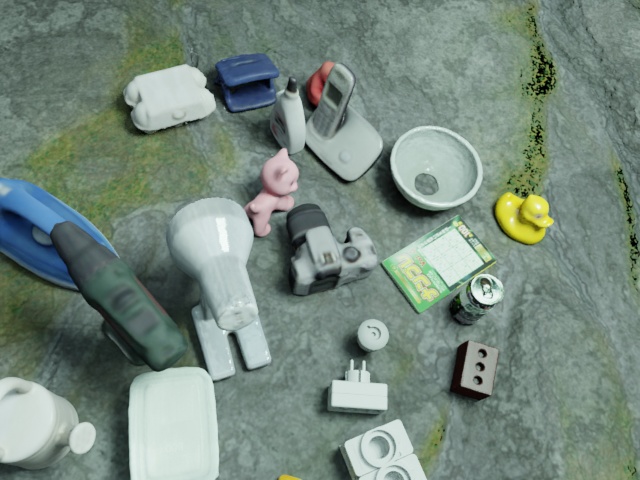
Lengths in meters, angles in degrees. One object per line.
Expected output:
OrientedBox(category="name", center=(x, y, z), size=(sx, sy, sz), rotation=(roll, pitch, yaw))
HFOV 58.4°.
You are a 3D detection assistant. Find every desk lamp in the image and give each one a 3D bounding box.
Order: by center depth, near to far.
OrientedBox(category="desk lamp", center=(-0.135, 0.072, 0.817), size=(0.118, 0.213, 0.203), rotation=(-16, 68, -14))

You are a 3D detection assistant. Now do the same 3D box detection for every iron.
OrientedBox(category="iron", center=(-0.397, -0.011, 0.860), size=(0.258, 0.141, 0.119), rotation=(30, 65, 7))

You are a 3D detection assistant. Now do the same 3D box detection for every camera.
OrientedBox(category="camera", center=(0.009, 0.003, 0.931), size=(0.143, 0.101, 0.136), rotation=(-14, 68, -14))

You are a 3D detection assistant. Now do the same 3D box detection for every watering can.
OrientedBox(category="watering can", center=(-0.373, 0.229, 0.723), size=(0.173, 0.194, 0.101), rotation=(-5, 66, -10))

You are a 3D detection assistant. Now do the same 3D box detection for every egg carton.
OrientedBox(category="egg carton", center=(-0.269, -0.251, 1.028), size=(0.150, 0.069, 0.107), rotation=(-21, 70, -16))

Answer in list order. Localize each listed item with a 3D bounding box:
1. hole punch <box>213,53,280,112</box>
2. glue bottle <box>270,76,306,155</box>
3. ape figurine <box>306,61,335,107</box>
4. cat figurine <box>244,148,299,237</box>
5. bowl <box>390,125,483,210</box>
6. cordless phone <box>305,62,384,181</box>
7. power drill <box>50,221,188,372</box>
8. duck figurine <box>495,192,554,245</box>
OrientedBox(category="hole punch", center=(-0.137, -0.306, 1.060), size=(0.109, 0.091, 0.101), rotation=(-17, 68, -15))
OrientedBox(category="glue bottle", center=(-0.053, -0.223, 0.987), size=(0.037, 0.173, 0.078), rotation=(-32, 73, -19))
OrientedBox(category="ape figurine", center=(0.012, -0.295, 1.075), size=(0.078, 0.092, 0.076), rotation=(-31, 73, -19))
OrientedBox(category="cat figurine", center=(-0.080, -0.085, 0.950), size=(0.067, 0.118, 0.128), rotation=(34, 66, 9))
OrientedBox(category="bowl", center=(0.200, -0.117, 1.027), size=(0.167, 0.075, 0.167), rotation=(3, 65, -6))
OrientedBox(category="cordless phone", center=(0.048, -0.202, 0.985), size=(0.147, 0.185, 0.094), rotation=(43, 67, 13))
OrientedBox(category="power drill", center=(-0.270, 0.095, 0.791), size=(0.229, 0.208, 0.076), rotation=(43, 67, 12))
OrientedBox(category="duck figurine", center=(0.366, -0.050, 1.013), size=(0.078, 0.086, 0.104), rotation=(-36, 75, -21))
